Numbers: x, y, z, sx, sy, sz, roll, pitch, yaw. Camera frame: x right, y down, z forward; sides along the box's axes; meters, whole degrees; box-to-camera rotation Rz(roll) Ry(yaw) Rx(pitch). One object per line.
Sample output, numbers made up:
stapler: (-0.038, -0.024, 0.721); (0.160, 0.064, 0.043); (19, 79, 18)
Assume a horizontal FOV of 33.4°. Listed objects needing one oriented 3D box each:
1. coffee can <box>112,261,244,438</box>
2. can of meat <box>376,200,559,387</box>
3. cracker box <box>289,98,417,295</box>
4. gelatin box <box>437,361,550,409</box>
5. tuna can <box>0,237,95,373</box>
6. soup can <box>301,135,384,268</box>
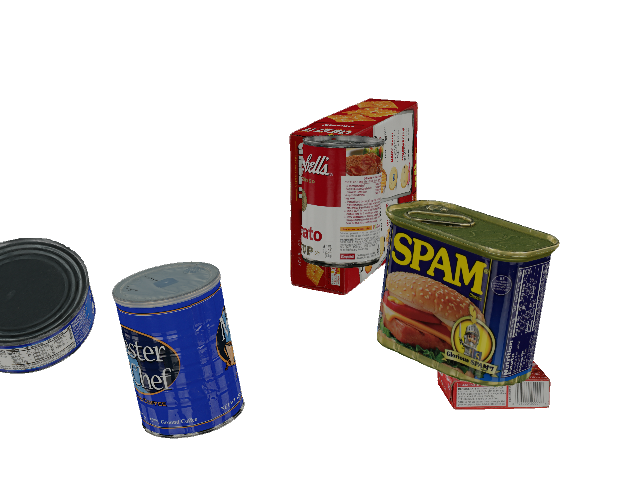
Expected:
coffee can: (-0.135, 0.103, 1.025); (0.103, 0.140, 0.103); (-8, 17, 2)
can of meat: (0.082, 0.030, 0.626); (0.057, 0.084, 0.102); (-11, 23, -43)
cracker box: (0.039, -0.055, 1.149); (0.072, 0.164, 0.213); (7, 19, 24)
gelatin box: (0.155, 0.127, 0.964); (0.089, 0.030, 0.073); (0, 10, -3)
tuna can: (-0.185, 0.040, 0.667); (0.086, 0.086, 0.034); (0, -42, 1)
soup can: (0.018, -0.034, 0.886); (0.068, 0.102, 0.068); (1, 12, 0)
